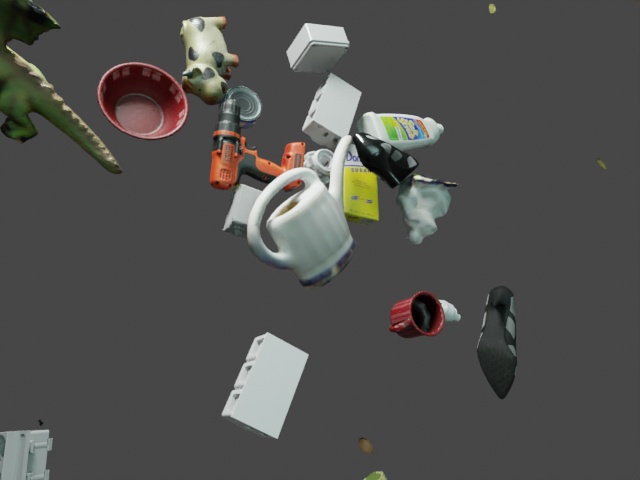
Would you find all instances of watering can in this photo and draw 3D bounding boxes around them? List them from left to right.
[{"bbox_3d":[0.003,-0.051,1.023,0.354,0.103,0.222,-43,112,-35],"label":"watering can"}]

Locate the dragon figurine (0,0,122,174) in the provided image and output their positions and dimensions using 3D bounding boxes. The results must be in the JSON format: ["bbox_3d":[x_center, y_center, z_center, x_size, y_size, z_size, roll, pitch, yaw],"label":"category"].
[{"bbox_3d":[-0.463,-0.276,0.793,0.408,0.239,0.125,33,54,-13],"label":"dragon figurine"}]

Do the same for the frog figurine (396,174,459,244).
[{"bbox_3d":[0.241,-0.072,1.216,0.137,0.124,0.158,3,106,-38],"label":"frog figurine"}]
